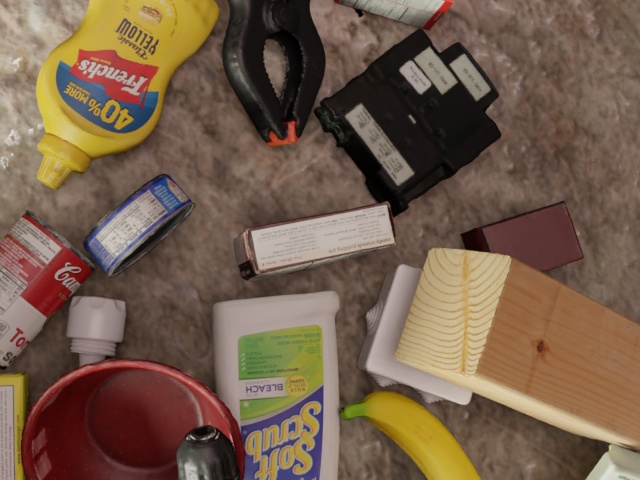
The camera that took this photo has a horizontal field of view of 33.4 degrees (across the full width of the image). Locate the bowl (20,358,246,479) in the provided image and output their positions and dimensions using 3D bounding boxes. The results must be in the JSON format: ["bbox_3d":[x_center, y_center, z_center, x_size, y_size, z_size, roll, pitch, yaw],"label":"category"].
[{"bbox_3d":[-0.133,0.147,0.784,0.162,0.055,0.162,0,112,0],"label":"bowl"}]

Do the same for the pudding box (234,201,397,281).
[{"bbox_3d":[-0.005,0.001,0.826,0.113,0.090,0.039,-13,87,-11],"label":"pudding box"}]

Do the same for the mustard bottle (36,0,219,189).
[{"bbox_3d":[-0.163,-0.125,0.828,0.096,0.058,0.191,32,79,-19],"label":"mustard bottle"}]

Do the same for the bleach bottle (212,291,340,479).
[{"bbox_3d":[-0.024,0.168,0.818,0.102,0.068,0.251,-5,87,-9],"label":"bleach bottle"}]

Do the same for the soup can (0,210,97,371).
[{"bbox_3d":[-0.225,0.037,0.792,0.068,0.068,0.102,41,78,-4],"label":"soup can"}]

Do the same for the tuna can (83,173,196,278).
[{"bbox_3d":[-0.137,-0.011,0.805,0.086,0.086,0.034,-41,90,-12],"label":"tuna can"}]

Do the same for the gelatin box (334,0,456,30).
[{"bbox_3d":[0.062,-0.208,0.872,0.089,0.073,0.030,16,80,-8],"label":"gelatin box"}]

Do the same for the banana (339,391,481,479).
[{"bbox_3d":[0.090,0.185,0.843,0.197,0.037,0.069,49,57,-9],"label":"banana"}]

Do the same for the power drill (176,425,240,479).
[{"bbox_3d":[-0.138,0.219,0.751,0.187,0.057,0.184,-4,111,3],"label":"power drill"}]

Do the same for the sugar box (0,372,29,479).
[{"bbox_3d":[-0.303,0.146,0.777,0.176,0.048,0.093,-1,86,-8],"label":"sugar box"}]

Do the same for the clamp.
[{"bbox_3d":[-0.047,-0.181,0.845,0.164,0.036,0.210,2,87,-38],"label":"clamp"}]

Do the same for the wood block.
[{"bbox_3d":[0.171,0.086,0.809,0.205,0.090,0.091,26,79,-33],"label":"wood block"}]

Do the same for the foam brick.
[{"bbox_3d":[0.166,0.005,0.876,0.078,0.053,0.051,-17,86,-13],"label":"foam brick"}]
